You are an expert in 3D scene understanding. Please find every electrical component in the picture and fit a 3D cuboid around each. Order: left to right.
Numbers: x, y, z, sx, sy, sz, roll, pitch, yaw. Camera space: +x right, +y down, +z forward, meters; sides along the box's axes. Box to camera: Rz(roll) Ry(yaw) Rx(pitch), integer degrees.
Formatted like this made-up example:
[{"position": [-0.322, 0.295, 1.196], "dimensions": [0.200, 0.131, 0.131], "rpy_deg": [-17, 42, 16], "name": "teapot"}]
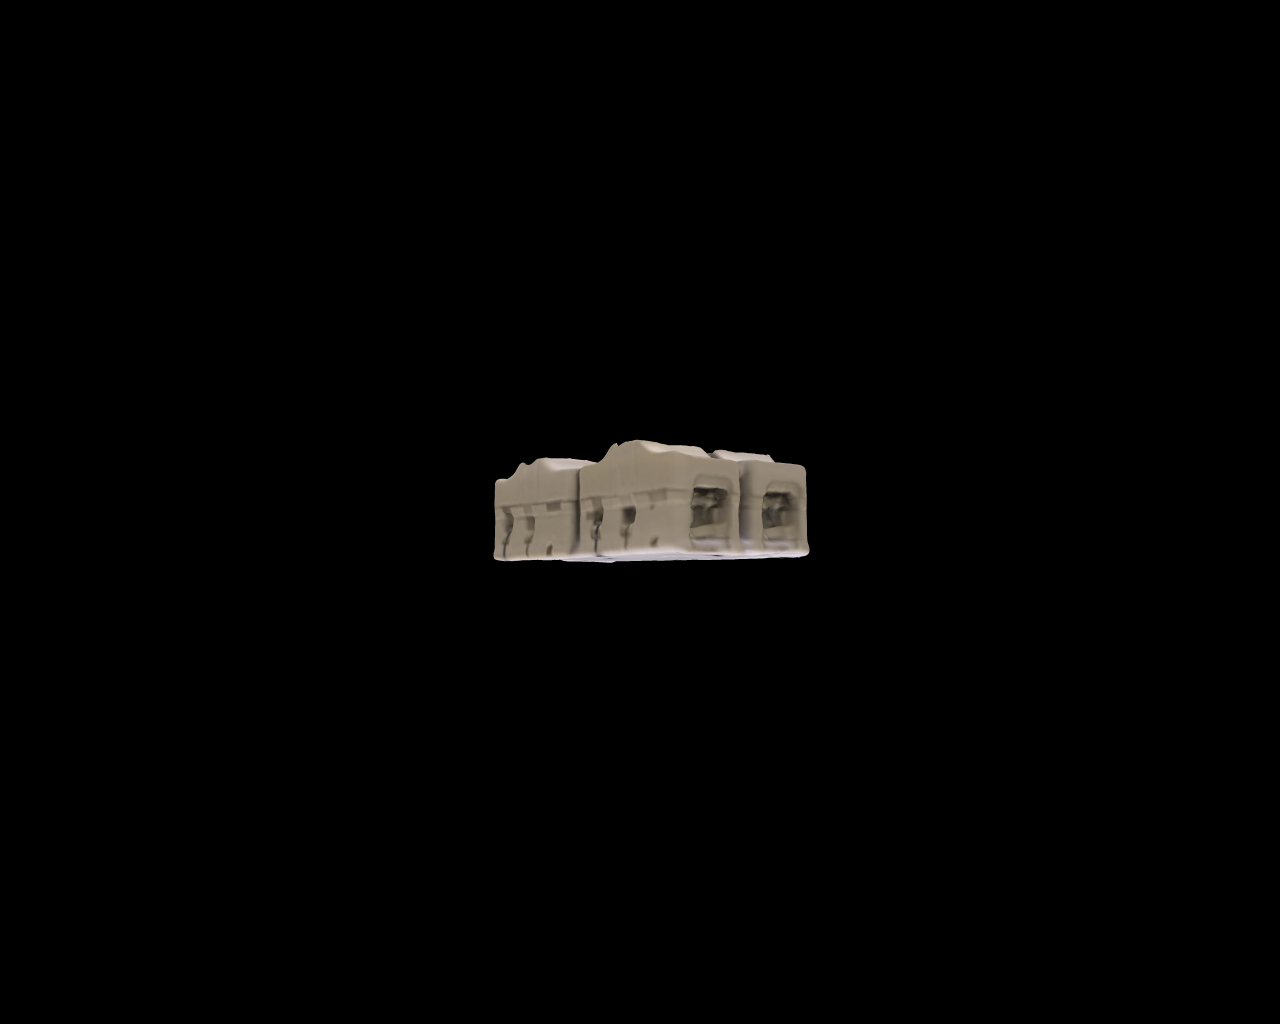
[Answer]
[{"position": [0.001, -0.003, 0.650], "dimensions": [0.105, 0.060, 0.186], "rpy_deg": [4, -6, -39], "name": "electrical component"}]
